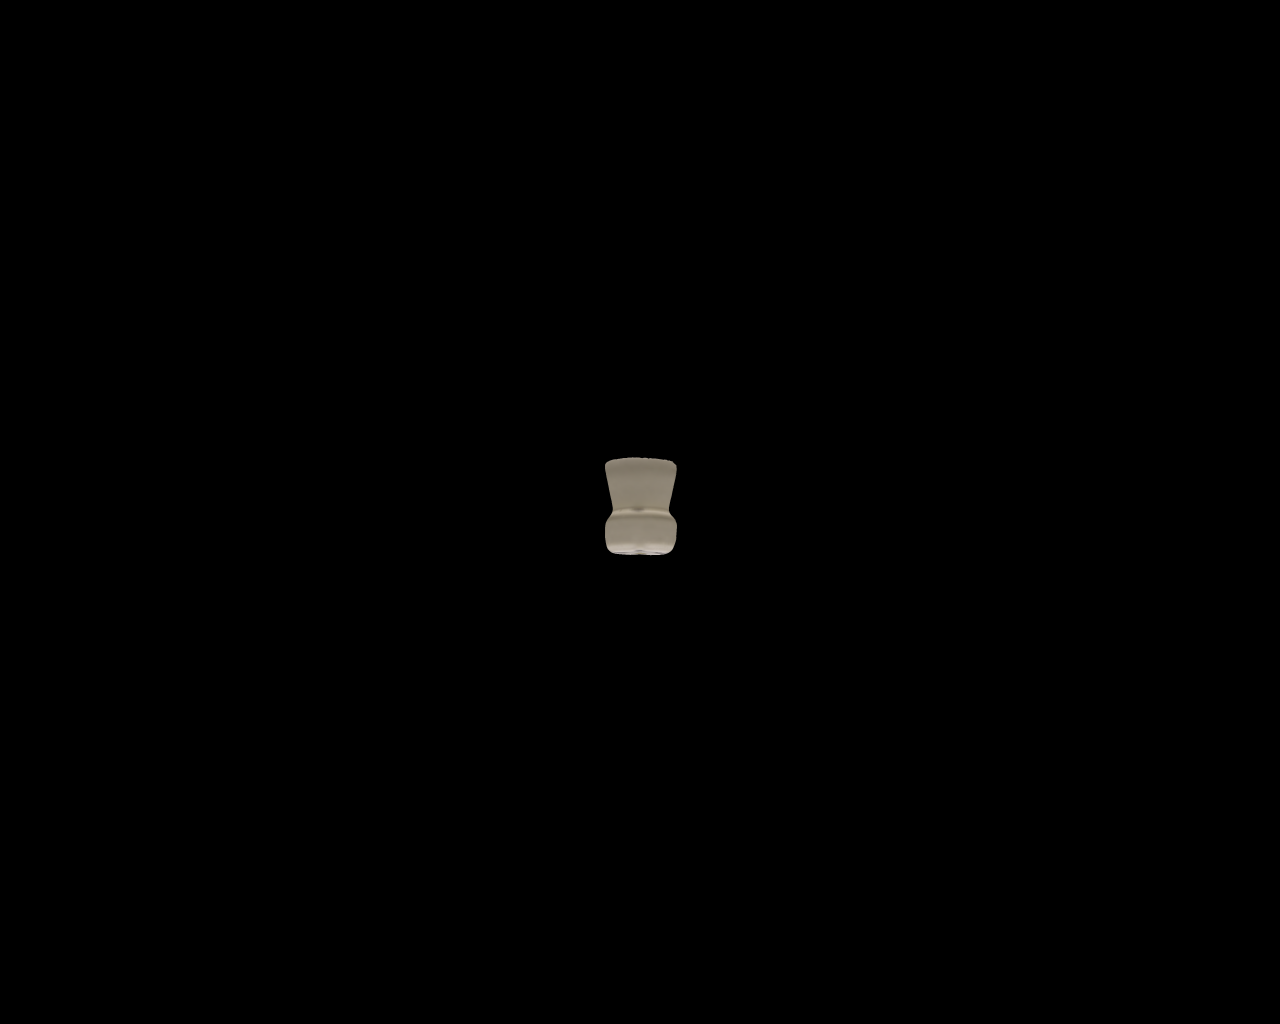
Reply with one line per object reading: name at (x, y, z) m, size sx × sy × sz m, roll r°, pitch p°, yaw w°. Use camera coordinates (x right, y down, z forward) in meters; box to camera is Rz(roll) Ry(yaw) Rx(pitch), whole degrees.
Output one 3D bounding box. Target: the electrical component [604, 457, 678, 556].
electrical component at (0.001, -0.003, 0.650) m, size 0.045 × 0.055 × 0.045 m, roll 0°, pitch -7°, yaw 0°
